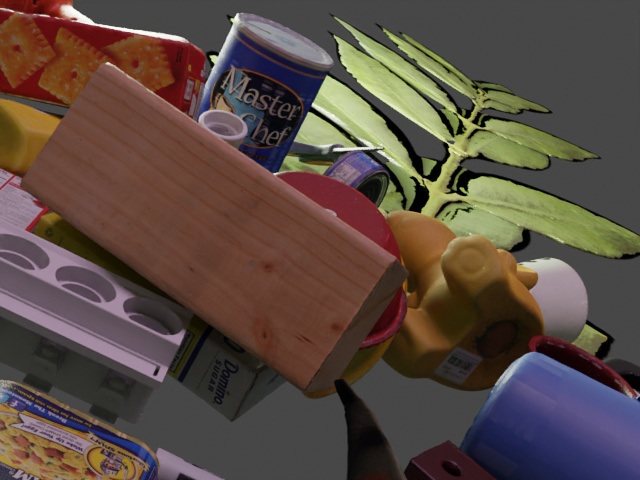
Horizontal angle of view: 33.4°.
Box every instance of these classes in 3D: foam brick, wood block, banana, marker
[{"bbox_3d":[0.081,0.165,0.618,0.078,0.051,0.052,38,22,25],"label":"foam brick"},{"bbox_3d":[-0.059,-0.006,0.633,0.206,0.090,0.090,34,0,12],"label":"wood block"},{"bbox_3d":[0.029,0.046,0.789,0.069,0.037,0.197,1,39,6],"label":"banana"},{"bbox_3d":[-0.035,0.144,0.565,0.121,0.020,0.020,26,20,-5],"label":"marker"}]

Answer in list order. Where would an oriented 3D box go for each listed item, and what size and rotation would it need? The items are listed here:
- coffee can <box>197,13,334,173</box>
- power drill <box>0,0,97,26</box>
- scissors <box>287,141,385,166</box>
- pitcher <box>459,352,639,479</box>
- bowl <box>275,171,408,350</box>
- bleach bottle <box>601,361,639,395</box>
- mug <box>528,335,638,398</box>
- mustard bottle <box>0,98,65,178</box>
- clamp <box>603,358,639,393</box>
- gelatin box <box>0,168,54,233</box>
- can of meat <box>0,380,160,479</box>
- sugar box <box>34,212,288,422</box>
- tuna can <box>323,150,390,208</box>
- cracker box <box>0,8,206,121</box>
[{"bbox_3d":[-0.063,-0.132,1.027,0.102,0.140,0.103,24,20,-10],"label":"coffee can"},{"bbox_3d":[-0.255,-0.201,1.072,0.188,0.057,0.184,39,19,21],"label":"power drill"},{"bbox_3d":[-0.005,-0.092,1.080,0.096,0.016,0.202,10,-2,-11],"label":"scissors"},{"bbox_3d":[0.214,0.162,0.656,0.243,0.145,0.149,29,36,20],"label":"pitcher"},{"bbox_3d":[-0.005,0.001,0.729,0.162,0.055,0.162,17,33,-12],"label":"bowl"},{"bbox_3d":[0.249,0.162,0.833,0.102,0.068,0.251,20,19,-24],"label":"bleach bottle"},{"bbox_3d":[0.174,0.125,0.792,0.093,0.082,0.117,25,20,-9],"label":"mug"},{"bbox_3d":[-0.176,-0.067,0.836,0.096,0.058,0.191,18,8,42],"label":"mustard bottle"},{"bbox_3d":[0.319,0.147,0.996,0.209,0.036,0.164,19,21,-22],"label":"clamp"},{"bbox_3d":[-0.221,-0.019,0.708,0.073,0.030,0.089,24,20,-6],"label":"gelatin box"},{"bbox_3d":[-0.126,0.113,0.468,0.102,0.057,0.084,28,17,-4],"label":"can of meat"},{"bbox_3d":[-0.098,0.040,0.700,0.176,0.048,0.093,31,21,13],"label":"sugar box"},{"bbox_3d":[0.026,-0.040,0.999,0.034,0.086,0.086,38,22,22],"label":"tuna can"},{"bbox_3d":[-0.203,-0.143,0.851,0.213,0.072,0.164,12,6,-2],"label":"cracker box"}]
